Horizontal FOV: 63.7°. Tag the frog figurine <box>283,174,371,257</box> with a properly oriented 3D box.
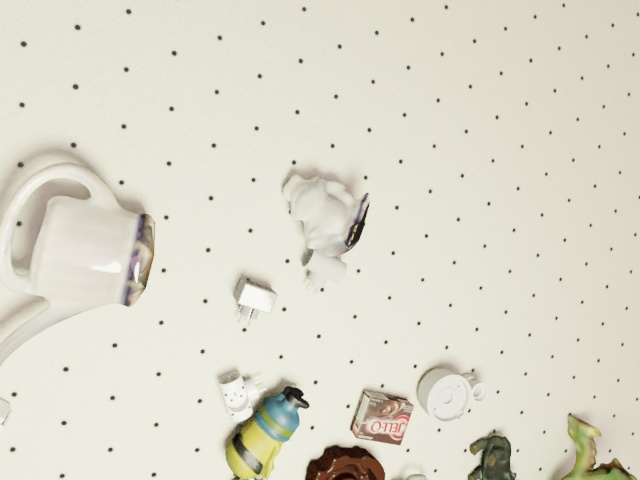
[{"bbox_3d":[0.003,-0.048,0.949,0.160,0.138,0.121,19,-8,14],"label":"frog figurine"}]

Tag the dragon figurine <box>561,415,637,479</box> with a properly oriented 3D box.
[{"bbox_3d":[0.594,0.585,1.115,0.122,0.237,0.420,17,40,-7],"label":"dragon figurine"}]

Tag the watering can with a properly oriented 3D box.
[{"bbox_3d":[-0.385,0.058,0.802,0.224,0.347,0.104,13,1,-21],"label":"watering can"}]
